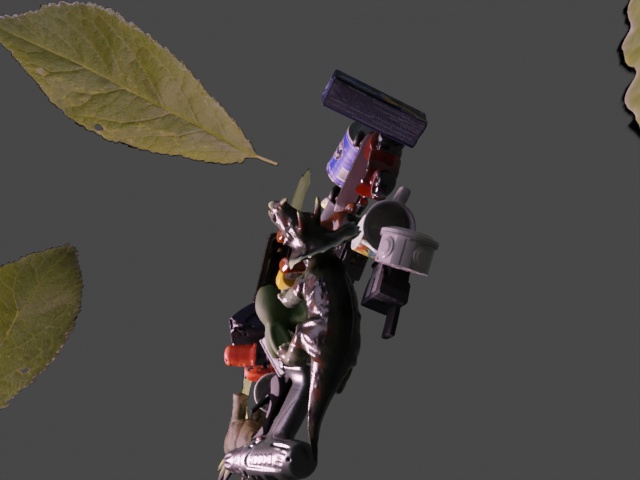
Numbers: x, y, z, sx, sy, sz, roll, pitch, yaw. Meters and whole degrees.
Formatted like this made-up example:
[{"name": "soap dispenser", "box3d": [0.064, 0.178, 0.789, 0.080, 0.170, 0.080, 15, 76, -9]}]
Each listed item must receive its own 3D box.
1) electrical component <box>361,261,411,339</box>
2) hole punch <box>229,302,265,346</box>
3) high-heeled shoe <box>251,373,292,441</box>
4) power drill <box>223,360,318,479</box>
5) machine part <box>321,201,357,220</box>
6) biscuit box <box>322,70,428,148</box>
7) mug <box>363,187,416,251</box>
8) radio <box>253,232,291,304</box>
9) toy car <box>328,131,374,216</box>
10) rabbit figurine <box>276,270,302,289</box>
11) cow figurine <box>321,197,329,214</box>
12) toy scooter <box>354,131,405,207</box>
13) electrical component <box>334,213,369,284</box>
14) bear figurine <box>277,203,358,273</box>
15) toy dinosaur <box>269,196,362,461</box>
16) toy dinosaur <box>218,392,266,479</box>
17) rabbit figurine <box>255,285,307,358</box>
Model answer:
[{"name": "electrical component", "box3d": [0.096, 0.081, 0.787, 0.075, 0.048, 0.119, 131, 161, -64]}, {"name": "hole punch", "box3d": [-0.147, 0.191, 1.222, 0.142, 0.116, 0.092, 98, 169, -60]}, {"name": "high-heeled shoe", "box3d": [-0.062, 0.355, 1.056, 0.145, 0.086, 0.249, -37, 31, 0]}, {"name": "power drill", "box3d": [-0.075, 0.317, 0.940, 0.232, 0.086, 0.207, -16, 39, 53]}, {"name": "machine part", "box3d": [0.025, -0.019, 1.322, 0.079, 0.079, 0.243, -86, 22, -62]}, {"name": "biscuit box", "box3d": [0.104, -0.253, 1.035, 0.059, 0.203, 0.062, -80, 17, -60]}, {"name": "mug", "box3d": [0.112, -0.037, 0.878, 0.107, 0.081, 0.109, -94, 25, -85]}, {"name": "radio", "box3d": [-0.105, 0.094, 1.512, 0.073, 0.131, 0.229, -166, 90, -84]}, {"name": "toy car", "box3d": [0.091, -0.148, 1.215, 0.202, 0.089, 0.053, -67, -11, 14]}, {"name": "rabbit figurine", "box3d": [-0.044, 0.170, 1.247, 0.162, 0.122, 0.173, -106, 24, -60]}, {"name": "cow figurine", "box3d": [0.020, -0.031, 1.409, 0.167, 0.068, 0.098, -66, 15, -2]}, {"name": "toy scooter", "box3d": [0.118, -0.141, 1.107, 0.135, 0.075, 0.184, 124, 161, -57]}, {"name": "electrical component", "box3d": [0.059, 0.022, 1.075, 0.115, 0.058, 0.134, -110, 41, -76]}, {"name": "bear figurine", "box3d": [0.001, -0.004, 1.204, 0.196, 0.132, 0.120, -42, 48, 51]}, {"name": "toy dinosaur", "box3d": [0.009, 0.121, 0.842, 0.192, 0.131, 0.405, 123, 140, -60]}, {"name": "toy dinosaur", "box3d": [-0.171, 0.461, 1.239, 0.471, 0.105, 0.198, 113, 169, -70]}, {"name": "rabbit figurine", "box3d": [-0.054, 0.158, 1.062, 0.121, 0.170, 0.159, 136, 155, -70]}]
